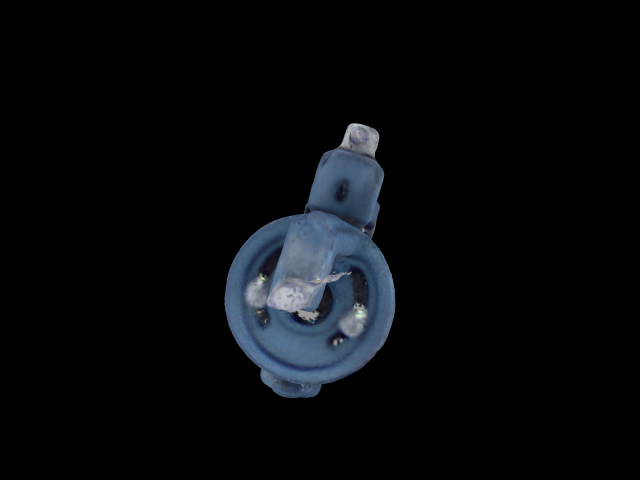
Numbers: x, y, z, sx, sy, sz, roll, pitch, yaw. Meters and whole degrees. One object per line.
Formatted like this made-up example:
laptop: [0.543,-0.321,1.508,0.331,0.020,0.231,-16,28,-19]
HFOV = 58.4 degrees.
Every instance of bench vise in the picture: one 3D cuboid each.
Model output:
bench vise: [-0.008,0.001,0.400,0.121,0.220,0.207,-1,74,0]
